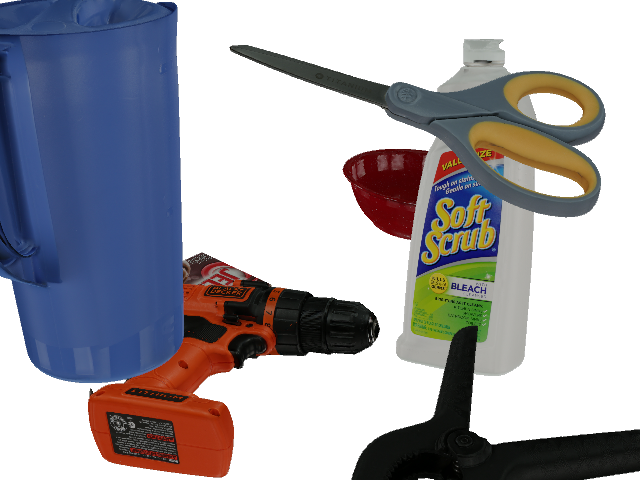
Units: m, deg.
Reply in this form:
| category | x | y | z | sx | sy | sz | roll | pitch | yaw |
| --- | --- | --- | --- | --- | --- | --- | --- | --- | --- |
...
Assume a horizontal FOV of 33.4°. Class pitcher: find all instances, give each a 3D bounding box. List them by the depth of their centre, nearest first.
| category | x | y | z | sx | sy | sz | roll | pitch | yaw |
| --- | --- | --- | --- | --- | --- | --- | --- | --- | --- |
| pitcher | -0.157 | -0.031 | 0.688 | 0.149 | 0.243 | 0.145 | -8 | 23 | -16 |

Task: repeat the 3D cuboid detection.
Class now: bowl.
| category | x | y | z | sx | sy | sz | roll | pitch | yaw |
| --- | --- | --- | --- | --- | --- | --- | --- | --- | --- |
| bowl | 0.101 | -0.042 | 1.089 | 0.162 | 0.055 | 0.162 | 4 | 23 | -2 |

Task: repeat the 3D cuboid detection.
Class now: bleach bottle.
| category | x | y | z | sx | sy | sz | roll | pitch | yaw |
| --- | --- | --- | --- | --- | --- | --- | --- | --- | --- |
| bleach bottle | 0.113 | -0.028 | 0.822 | 0.103 | 0.251 | 0.068 | 7 | 13 | 30 |

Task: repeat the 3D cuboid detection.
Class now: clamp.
| category | x | y | z | sx | sy | sz | roll | pitch | yaw |
| --- | --- | --- | --- | --- | --- | --- | --- | --- | --- |
| clamp | 0.084 | 0.128 | 0.656 | 0.209 | 0.036 | 0.165 | -24 | 37 | -27 |

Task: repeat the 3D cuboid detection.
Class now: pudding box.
| category | x | y | z | sx | sy | sz | roll | pitch | yaw |
| --- | --- | --- | --- | --- | --- | --- | --- | --- | --- |
| pudding box | -0.114 | 0.057 | 0.985 | 0.090 | 0.039 | 0.113 | 22 | 33 | 32 |

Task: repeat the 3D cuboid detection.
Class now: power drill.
| category | x | y | z | sx | sy | sz | roll | pitch | yaw |
| --- | --- | --- | --- | --- | --- | --- | --- | --- | --- |
| power drill | -0.065 | 0.092 | 0.770 | 0.185 | 0.057 | 0.187 | 2 | 25 | 20 |

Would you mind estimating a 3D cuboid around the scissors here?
| category | x | y | z | sx | sy | sz | roll | pitch | yaw |
| --- | --- | --- | --- | --- | --- | --- | --- | --- | --- |
| scissors | 0.061 | -0.079 | 0.555 | 0.202 | 0.096 | 0.016 | 32 | -32 | 17 |
